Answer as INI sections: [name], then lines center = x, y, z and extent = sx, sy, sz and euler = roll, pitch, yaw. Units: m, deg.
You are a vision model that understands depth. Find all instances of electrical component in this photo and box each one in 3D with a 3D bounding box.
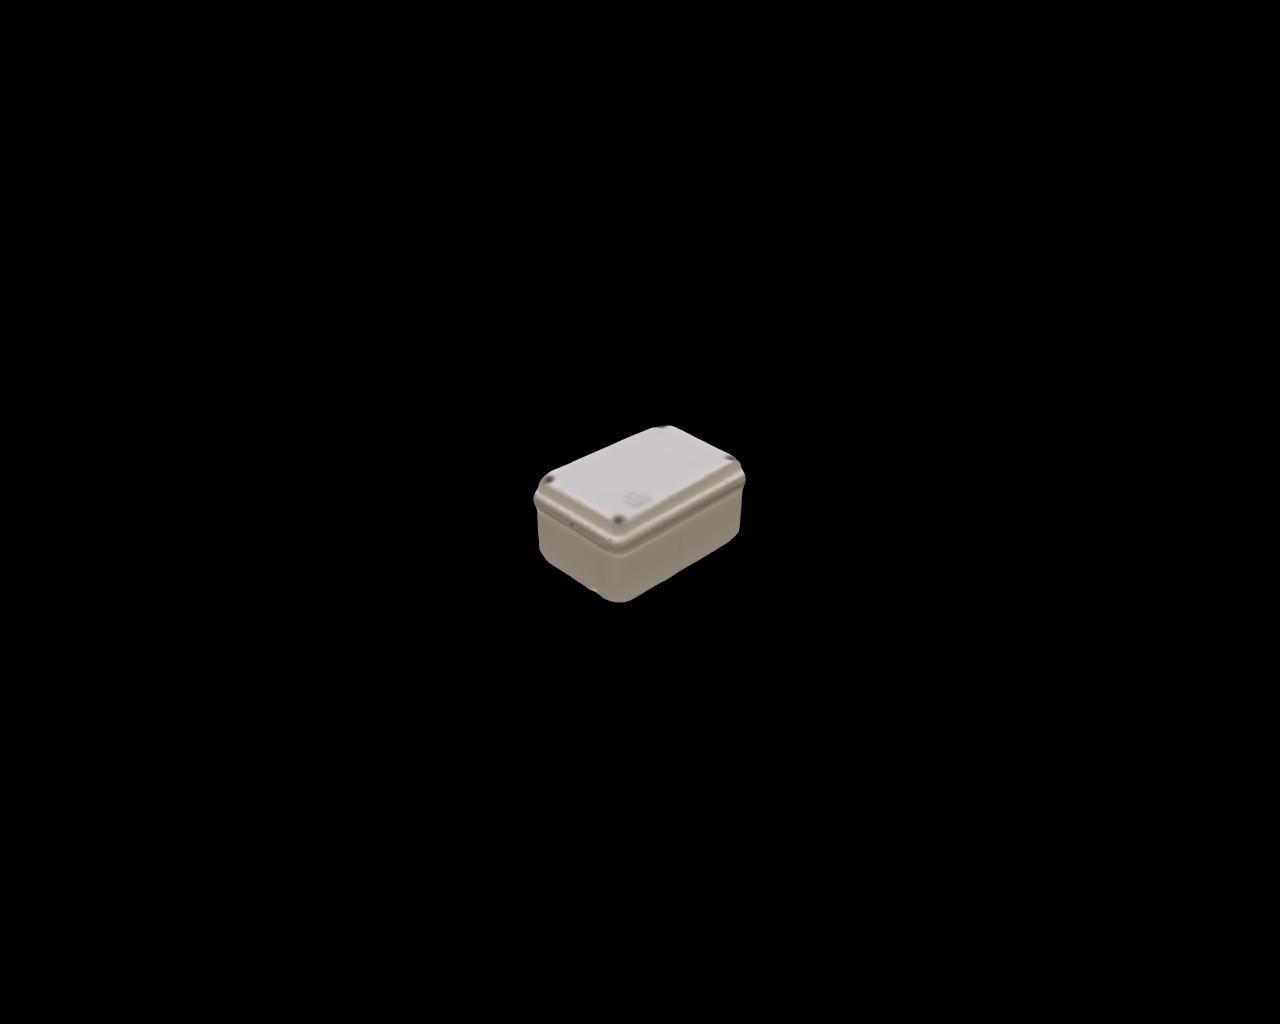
[electrical component]
center = 0.001, -0.003, 0.650
extent = 0.113, 0.057, 0.078
euler = -27, 42, -36
